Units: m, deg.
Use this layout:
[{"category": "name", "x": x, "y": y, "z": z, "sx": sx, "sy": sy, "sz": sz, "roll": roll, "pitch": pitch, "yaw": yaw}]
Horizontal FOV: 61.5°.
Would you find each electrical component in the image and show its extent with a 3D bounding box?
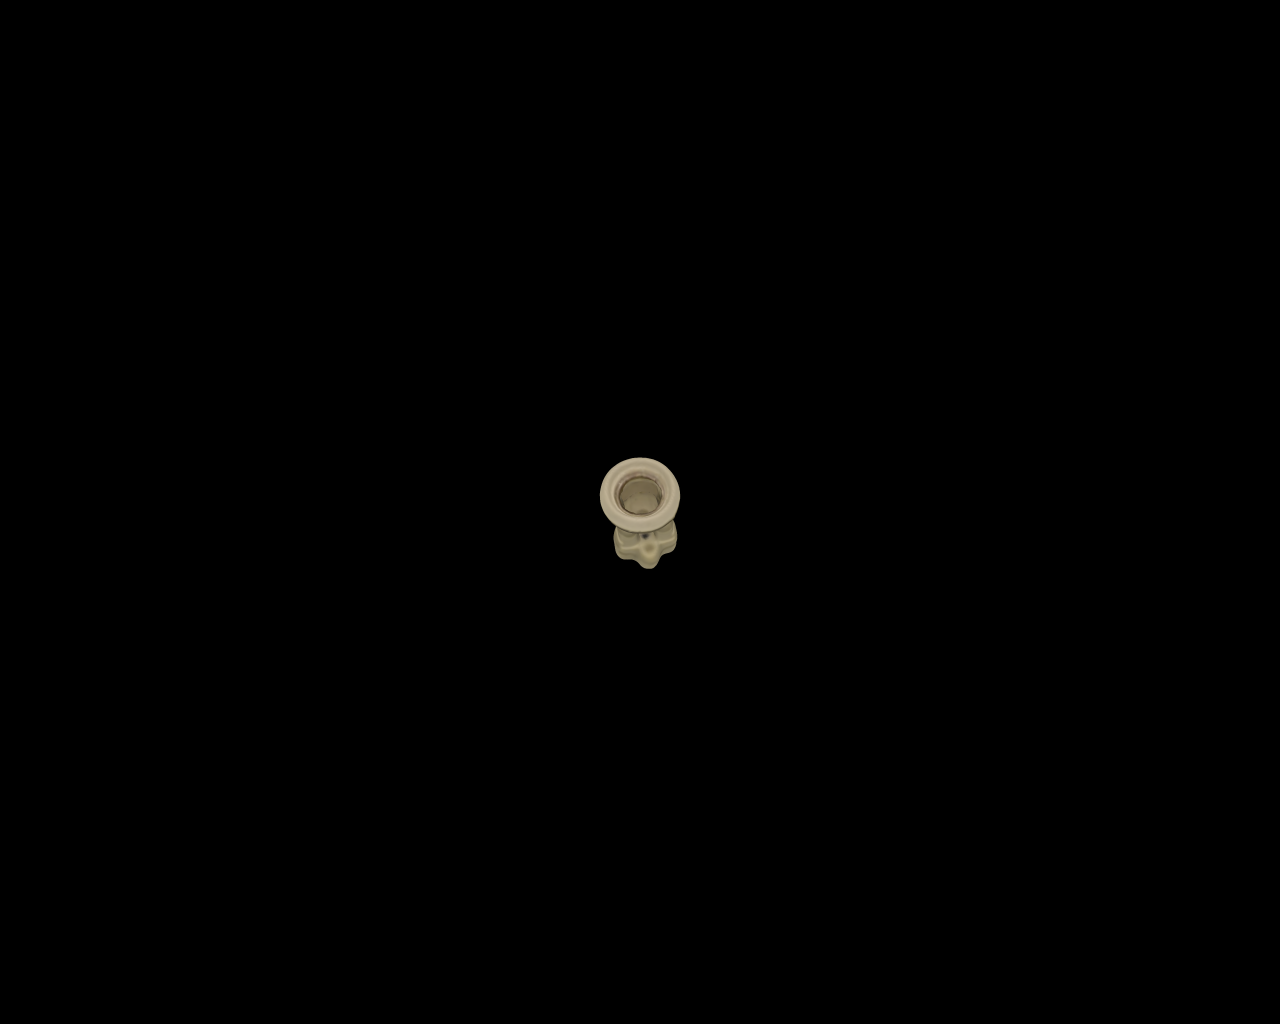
[{"category": "electrical component", "x": 0.001, "y": -0.003, "z": 0.650, "sx": 0.048, "sy": 0.066, "sz": 0.055, "roll": -11, "pitch": -24, "yaw": -5}]
